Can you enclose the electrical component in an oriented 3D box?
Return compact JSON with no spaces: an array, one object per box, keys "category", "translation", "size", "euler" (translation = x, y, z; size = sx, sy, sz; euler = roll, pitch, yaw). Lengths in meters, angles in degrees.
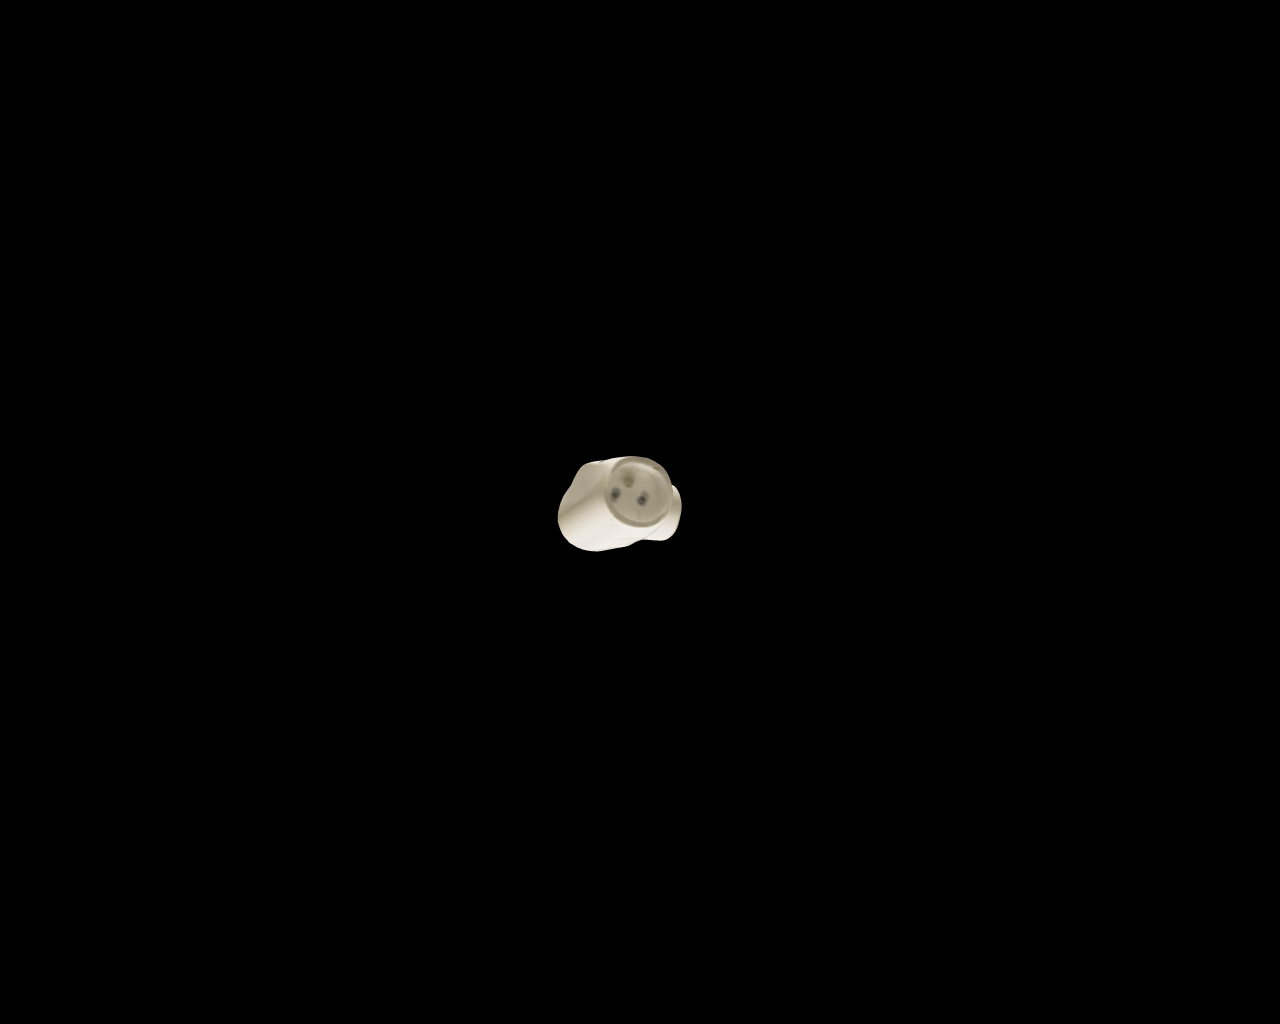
[{"category":"electrical component","translation":[0.001,-0.003,0.650],"size":[0.079,0.043,0.077],"euler":[6,-15,-23]}]
